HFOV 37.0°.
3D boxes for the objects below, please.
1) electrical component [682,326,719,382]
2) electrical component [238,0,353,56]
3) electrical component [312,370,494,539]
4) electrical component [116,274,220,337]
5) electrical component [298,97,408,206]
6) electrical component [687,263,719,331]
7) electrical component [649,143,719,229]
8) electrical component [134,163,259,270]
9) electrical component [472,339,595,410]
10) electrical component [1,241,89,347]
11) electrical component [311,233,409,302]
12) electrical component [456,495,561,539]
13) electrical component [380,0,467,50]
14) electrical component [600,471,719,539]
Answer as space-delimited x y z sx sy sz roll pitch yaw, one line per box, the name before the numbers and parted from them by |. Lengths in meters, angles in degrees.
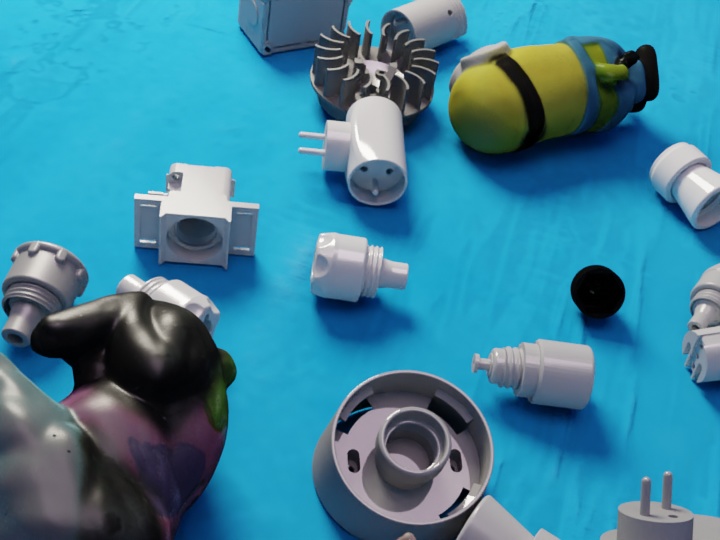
electrical component | 0.239 0.054 0.700 0.046 0.040 0.040 -6 46 -9
electrical component | -0.052 -0.231 0.917 0.096 0.061 0.061 -15 49 -25
electrical component | 0.025 0.106 0.601 0.099 0.064 0.099 5 58 -8
electrical component | -0.120 0.025 0.653 0.062 0.043 0.043 30 47 21
electrical component | -0.006 -0.090 0.793 0.079 0.044 0.077 5 44 -7
electrical component | 0.242 0.023 0.736 0.035 0.035 0.061 32 50 21
electrical component | 0.254 -0.065 0.821 0.045 0.045 0.055 -15 49 -25
electrical component | -0.109 -0.038 0.721 0.081 0.042 0.063 5 42 -7
electrical component | 0.108 0.062 0.663 0.078 0.040 0.040 8 44 -4
electrical component | -0.195 0.017 0.646 0.048 0.048 0.062 13 51 2
electrical component | 0.000 0.000 0.703 0.062 0.043 0.043 9 44 -4
electrical component | 0.079 0.151 0.562 0.055 0.045 0.045 30 47 18
electrical component | 0.062 -0.216 0.938 0.081 0.043 0.043 -29 56 -34
electrical component | 0.147 0.138 0.538 0.138 0.073 0.052 -2 5 -41
